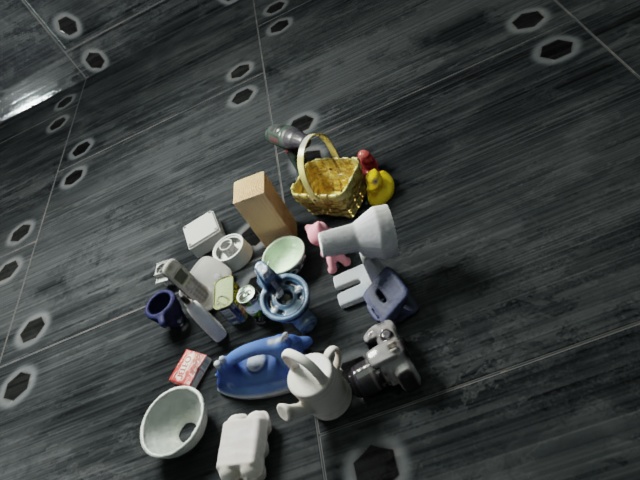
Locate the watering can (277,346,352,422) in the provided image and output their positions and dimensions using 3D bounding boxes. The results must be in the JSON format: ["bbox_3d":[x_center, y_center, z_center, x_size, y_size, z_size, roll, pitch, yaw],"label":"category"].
[{"bbox_3d":[-0.017,0.286,1.152,0.100,0.195,0.173,-4,50,28],"label":"watering can"}]

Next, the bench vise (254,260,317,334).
[{"bbox_3d":[-0.116,0.114,1.347,0.206,0.220,0.122,18,62,40],"label":"bench vise"}]

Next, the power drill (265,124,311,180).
[{"bbox_3d":[-0.063,-0.250,1.658,0.076,0.209,0.228,-44,44,-13],"label":"power drill"}]

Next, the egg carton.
[{"bbox_3d":[-0.155,0.432,1.190,0.107,0.070,0.150,-15,46,18],"label":"egg carton"}]

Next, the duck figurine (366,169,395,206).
[{"bbox_3d":[0.153,-0.154,1.536,0.077,0.086,0.105,4,54,33],"label":"duck figurine"}]

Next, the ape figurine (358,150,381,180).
[{"bbox_3d":[0.132,-0.212,1.597,0.076,0.092,0.078,1,52,31],"label":"ape figurine"}]

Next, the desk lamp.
[{"bbox_3d":[0.096,0.034,1.303,0.203,0.214,0.117,-24,43,9],"label":"desk lamp"}]

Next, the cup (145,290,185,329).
[{"bbox_3d":[-0.401,0.202,1.524,0.091,0.095,0.117,-28,43,4],"label":"cup"}]

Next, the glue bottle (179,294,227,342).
[{"bbox_3d":[-0.298,0.185,1.422,0.037,0.174,0.078,-40,43,-8],"label":"glue bottle"}]

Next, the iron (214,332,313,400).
[{"bbox_3d":[-0.146,0.275,1.275,0.258,0.142,0.118,-20,44,13],"label":"iron"}]

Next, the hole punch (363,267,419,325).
[{"bbox_3d":[0.150,0.132,1.272,0.101,0.091,0.108,-34,43,-2],"label":"hole punch"}]

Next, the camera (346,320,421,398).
[{"bbox_3d":[0.117,0.250,1.176,0.137,0.101,0.143,-28,43,4],"label":"camera"}]

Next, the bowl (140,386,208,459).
[{"bbox_3d":[-0.315,0.419,1.290,0.167,0.075,0.167,-16,45,17],"label":"bowl"}]

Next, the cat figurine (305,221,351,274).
[{"bbox_3d":[0.013,0.005,1.448,0.067,0.118,0.127,-32,43,0],"label":"cat figurine"}]

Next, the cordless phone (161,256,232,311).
[{"bbox_3d":[-0.328,0.090,1.518,0.093,0.186,0.148,4,54,33],"label":"cordless phone"}]
